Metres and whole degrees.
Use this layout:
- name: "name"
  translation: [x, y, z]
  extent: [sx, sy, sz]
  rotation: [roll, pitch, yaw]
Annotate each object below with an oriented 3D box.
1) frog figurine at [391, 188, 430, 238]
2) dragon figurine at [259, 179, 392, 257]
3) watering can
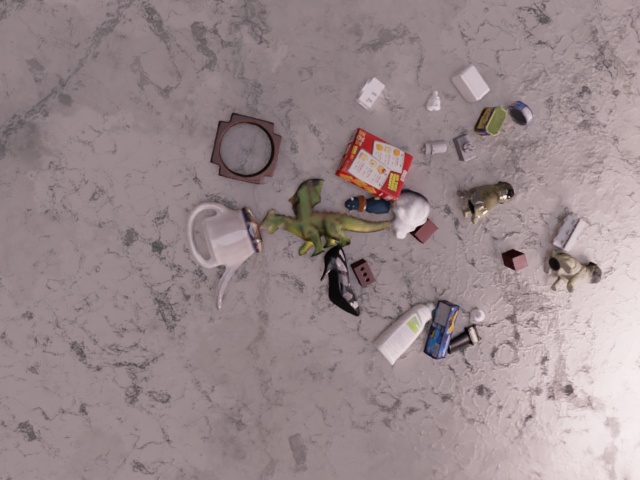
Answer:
- name: "frog figurine"
  translation: [0.293, -0.083, 1.729]
  extent: [0.136, 0.123, 0.160]
  rotation: [30, 80, -33]
- name: "dragon figurine"
  translation: [0.005, -0.084, 1.677]
  extent: [0.410, 0.122, 0.242]
  rotation: [-20, 92, -2]
- name: "watering can"
  translation: [-0.289, 0.035, 1.639]
  extent: [0.225, 0.104, 0.345]
  rotation: [-17, 100, -8]
